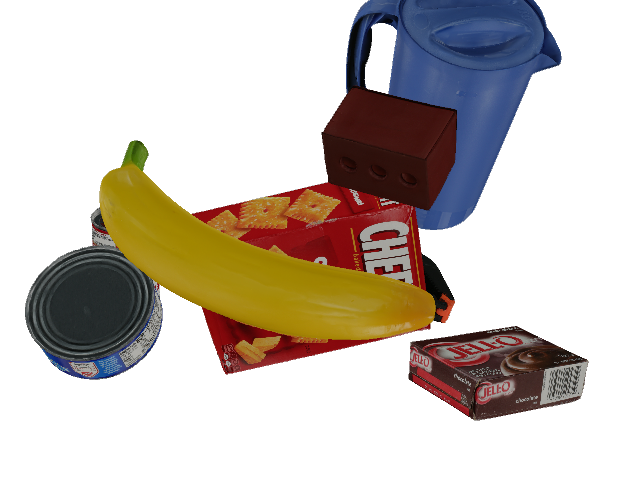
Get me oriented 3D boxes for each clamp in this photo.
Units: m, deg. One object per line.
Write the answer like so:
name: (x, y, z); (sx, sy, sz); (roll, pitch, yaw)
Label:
clamp: (0.063, 0.026, 1.234); (0.164, 0.036, 0.210); (-19, 50, -38)

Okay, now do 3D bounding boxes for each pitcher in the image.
pitcher: (0.112, -0.126, 1.022); (0.144, 0.149, 0.243); (-22, -32, -23)

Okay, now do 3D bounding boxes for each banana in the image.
banana: (-0.042, 0.006, 0.520); (0.198, 0.069, 0.037); (29, -30, 23)

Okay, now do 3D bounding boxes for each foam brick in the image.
foam brick: (0.048, -0.063, 0.728); (0.078, 0.051, 0.053); (16, -36, 21)

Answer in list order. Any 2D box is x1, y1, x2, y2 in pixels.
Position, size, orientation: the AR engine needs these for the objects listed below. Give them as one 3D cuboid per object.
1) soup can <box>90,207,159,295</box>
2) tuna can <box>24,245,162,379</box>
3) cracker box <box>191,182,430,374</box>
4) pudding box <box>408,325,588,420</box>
soup can: (-0.201, 0.020, 1.104); (0.068, 0.102, 0.068); (2, 26, -1)
tuna can: (-0.149, 0.048, 0.708); (0.086, 0.086, 0.034); (0, -32, 6)
cracker box: (-0.010, 0.033, 1.017); (0.213, 0.164, 0.072); (-12, 40, 0)
pudding box: (0.140, 0.103, 0.851); (0.113, 0.039, 0.090); (-3, 16, -30)
